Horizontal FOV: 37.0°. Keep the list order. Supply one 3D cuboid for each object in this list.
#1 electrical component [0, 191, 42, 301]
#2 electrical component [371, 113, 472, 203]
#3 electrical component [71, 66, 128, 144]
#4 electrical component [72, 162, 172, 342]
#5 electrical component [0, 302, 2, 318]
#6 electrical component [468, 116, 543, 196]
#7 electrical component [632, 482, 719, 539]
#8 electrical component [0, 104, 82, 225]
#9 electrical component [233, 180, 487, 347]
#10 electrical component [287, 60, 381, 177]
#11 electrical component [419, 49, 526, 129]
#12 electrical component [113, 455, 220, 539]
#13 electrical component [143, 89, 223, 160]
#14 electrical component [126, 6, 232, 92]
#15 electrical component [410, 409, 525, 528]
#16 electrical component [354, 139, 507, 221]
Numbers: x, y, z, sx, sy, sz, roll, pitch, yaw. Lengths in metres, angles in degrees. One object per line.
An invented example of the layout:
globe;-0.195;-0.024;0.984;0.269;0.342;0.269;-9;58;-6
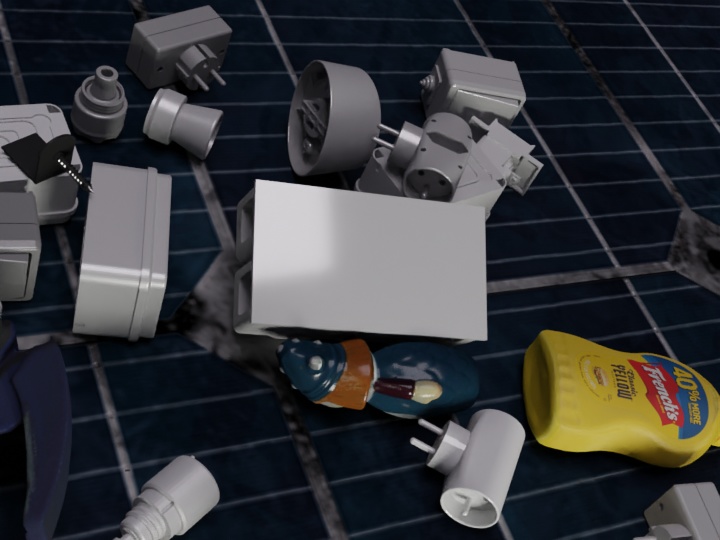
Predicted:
electrical component;-0.273;-0.013;0.741;0.096;0.061;0.061;-1;52;-25
electrical component;0.048;-0.098;0.889;0.079;0.043;0.077;24;46;-3
electrical component;-0.210;-0.137;0.874;0.043;0.062;0.043;13;48;-14
electrical component;-0.171;-0.013;0.776;0.057;0.078;0.113;7;49;-15
electrical component;-0.289;0.038;0.695;0.095;0.053;0.059;19;47;-9
electrical component;0.124;-0.101;1.010;0.081;0.042;0.064;36;50;8
electrical component;0.236;0.206;0.794;0.076;0.047;0.083;1;52;-23
electrical component;-0.271;-0.074;0.796;0.113;0.057;0.078;-9;56;-30
electrical component;0.000;0.000;0.826;0.186;0.060;0.105;5;76;-21
electrical component;-0.028;-0.130;0.928;0.064;0.099;0.099;-4;54;-35
electrical component;0.104;-0.167;1.042;0.096;0.061;0.061;6;50;-19
electrical component;-0.125;0.152;0.682;0.040;0.040;0.078;41;47;12
electrical component;-0.148;-0.123;0.903;0.055;0.045;0.045;22;46;-5
electrical component;-0.150;-0.186;0.954;0.083;0.047;0.075;-26;66;-38
electrical component;0.074;0.135;0.784;0.079;0.043;0.077;28;46;0
electrical component;0.060;-0.070;0.943;0.113;0.057;0.078;-18;61;-35
